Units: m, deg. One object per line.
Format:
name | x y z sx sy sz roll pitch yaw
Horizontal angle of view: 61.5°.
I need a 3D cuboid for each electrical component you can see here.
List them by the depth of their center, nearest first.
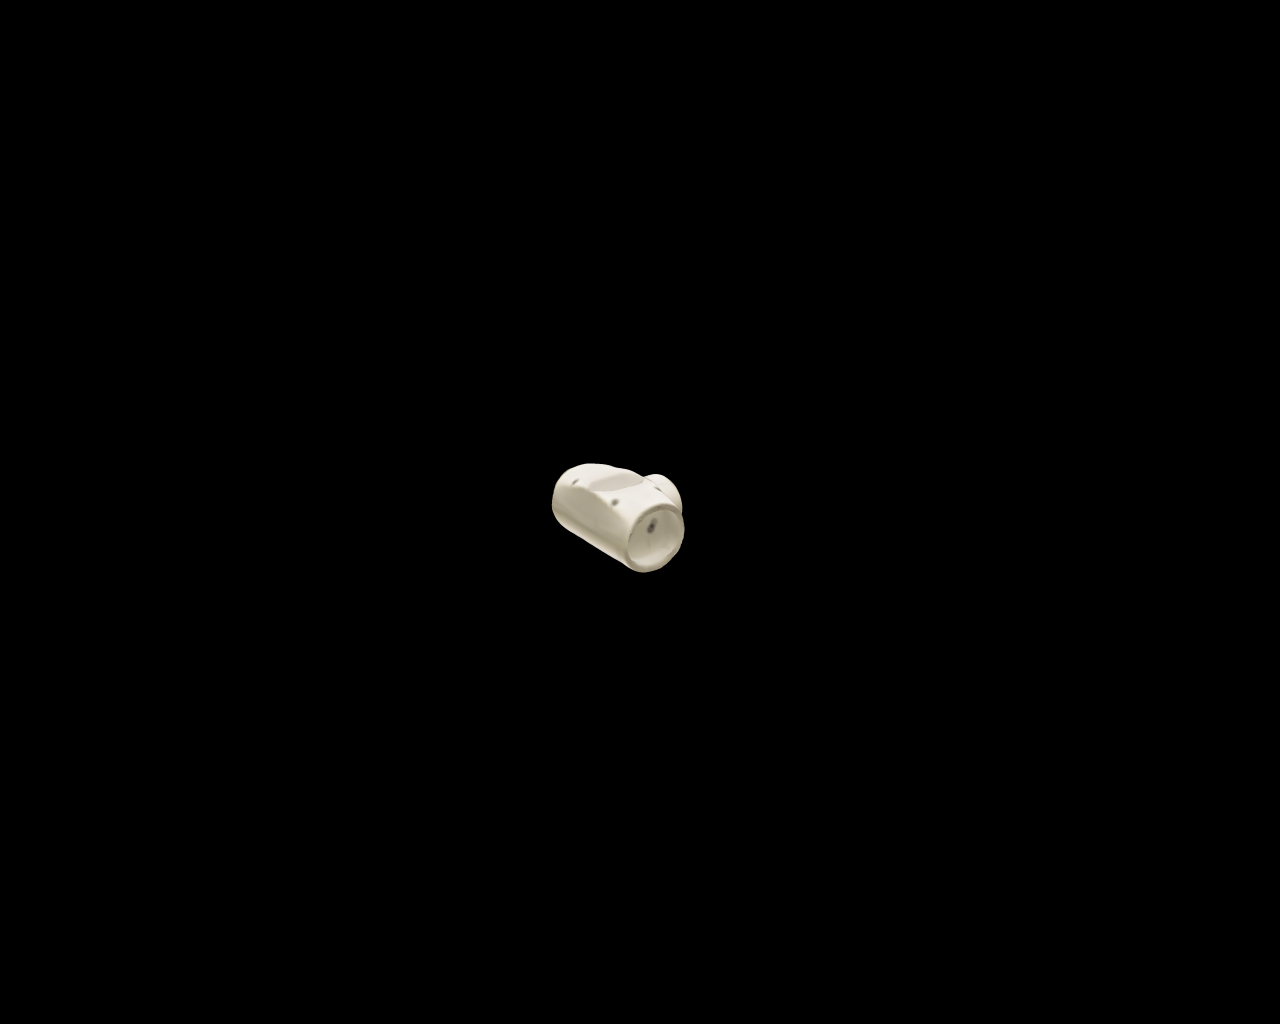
electrical component | 0.001 -0.003 0.650 0.079 0.043 0.077 -17 29 -32
